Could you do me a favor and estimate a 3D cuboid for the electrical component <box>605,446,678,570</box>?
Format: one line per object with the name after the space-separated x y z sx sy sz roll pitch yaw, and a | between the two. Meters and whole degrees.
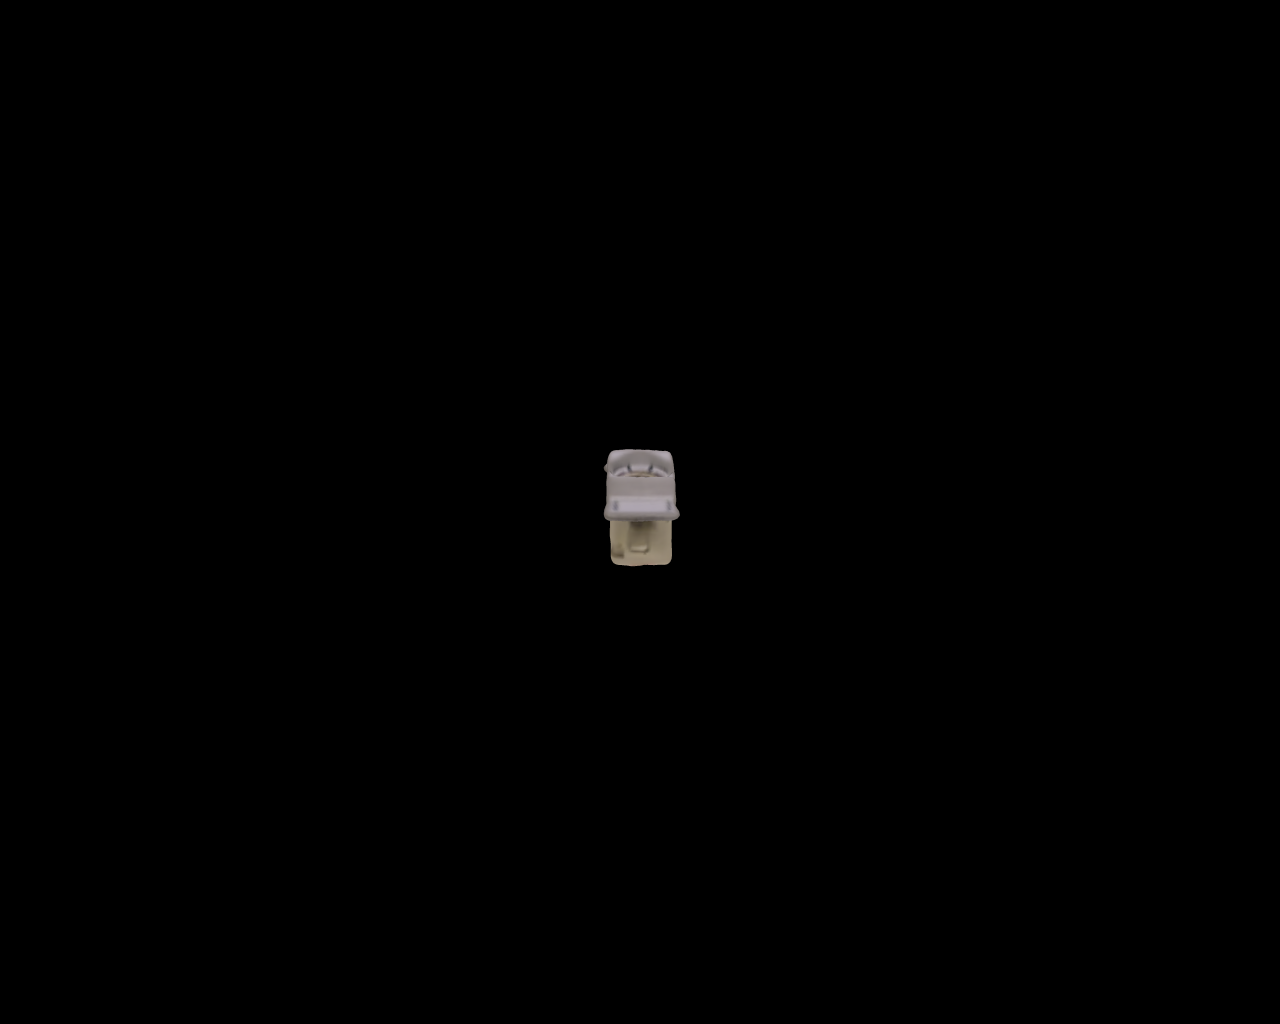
0.001 -0.003 0.650 0.042 0.063 0.081 0 25 0 | electrical component
